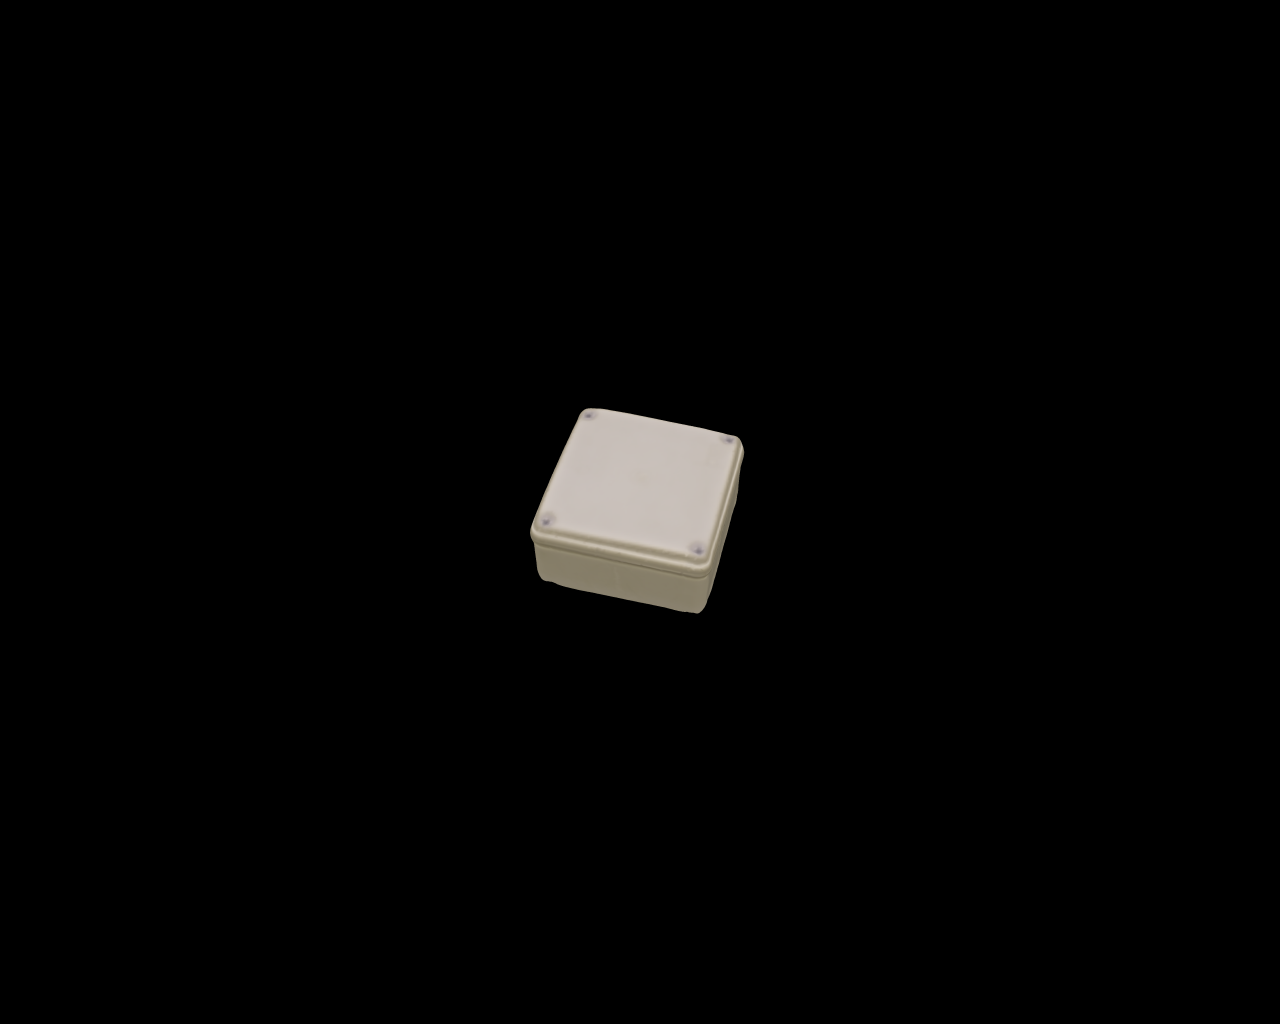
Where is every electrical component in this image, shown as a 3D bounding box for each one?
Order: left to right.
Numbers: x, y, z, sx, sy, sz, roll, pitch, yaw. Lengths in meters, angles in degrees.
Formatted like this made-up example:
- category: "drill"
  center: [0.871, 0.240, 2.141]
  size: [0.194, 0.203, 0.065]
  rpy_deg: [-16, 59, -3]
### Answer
- category: "electrical component"
  center: [0.001, -0.003, 0.650]
  size: [0.109, 0.109, 0.056]
  rpy_deg: [12, -39, 10]
